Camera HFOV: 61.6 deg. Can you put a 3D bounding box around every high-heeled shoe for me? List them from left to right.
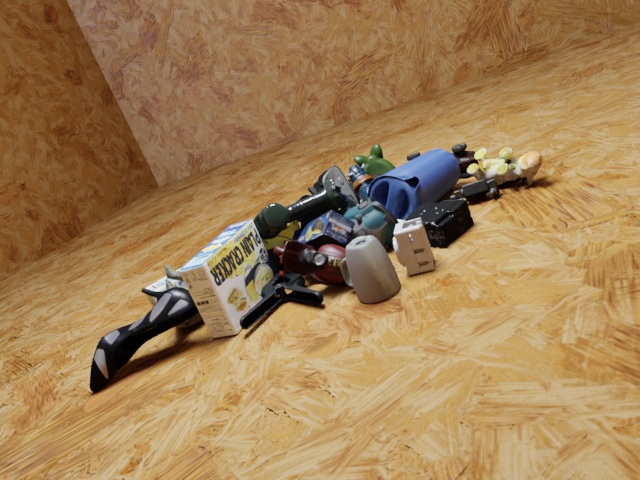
[{"bbox_3d":[-0.339,0.200,1.050,0.145,0.086,0.248,18,75,23],"label":"high-heeled shoe"}]

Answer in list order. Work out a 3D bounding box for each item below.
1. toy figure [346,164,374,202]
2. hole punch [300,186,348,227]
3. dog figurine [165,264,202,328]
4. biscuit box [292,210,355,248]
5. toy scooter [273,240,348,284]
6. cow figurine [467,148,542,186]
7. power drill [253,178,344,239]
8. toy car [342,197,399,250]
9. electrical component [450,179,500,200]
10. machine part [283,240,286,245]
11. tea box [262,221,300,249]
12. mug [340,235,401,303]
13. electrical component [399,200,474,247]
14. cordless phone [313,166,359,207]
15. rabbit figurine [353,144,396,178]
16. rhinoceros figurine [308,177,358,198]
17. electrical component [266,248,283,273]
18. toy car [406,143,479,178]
[{"bbox_3d":[0.119,-0.128,1.376,0.064,0.154,0.057,-15,-30,-27],"label":"toy figure"},{"bbox_3d":[0.019,-0.058,1.320,0.116,0.142,0.092,0,-1,21],"label":"hole punch"},{"bbox_3d":[-0.235,0.116,1.184,0.191,0.121,0.172,-8,49,-11],"label":"dog figurine"},{"bbox_3d":[-0.002,-0.004,1.161,0.203,0.063,0.059,-26,41,62],"label":"biscuit box"},{"bbox_3d":[-0.014,0.039,1.072,0.184,0.135,0.075,2,74,59],"label":"toy scooter"},{"bbox_3d":[0.422,-0.153,1.188,0.168,0.098,0.068,10,72,52],"label":"cow figurine"},{"bbox_3d":[-0.056,-0.065,1.221,0.207,0.086,0.232,-18,-2,-6],"label":"power drill"},{"bbox_3d":[0.090,-0.018,1.158,0.103,0.109,0.162,-53,21,-26],"label":"toy car"},{"bbox_3d":[0.344,-0.103,1.193,0.102,0.045,0.078,-17,-9,9],"label":"electrical component"},{"bbox_3d":[-0.138,0.048,1.339,0.139,0.039,0.084,-26,10,-6],"label":"machine part"},{"bbox_3d":[-0.110,-0.023,1.454,0.098,0.068,0.170,-20,17,8],"label":"tea box"},{"bbox_3d":[0.082,0.047,0.964,0.081,0.107,0.110,-34,23,-36],"label":"mug"},{"bbox_3d":[0.242,-0.039,1.102,0.115,0.058,0.134,2,30,48],"label":"electrical component"},{"bbox_3d":[0.060,-0.110,1.373,0.089,0.146,0.184,-32,16,-4],"label":"cordless phone"},{"bbox_3d":[0.156,-0.176,1.492,0.121,0.159,0.170,-30,1,11],"label":"rabbit figurine"},{"bbox_3d":[0.032,-0.122,1.526,0.190,0.112,0.073,-10,0,-2],"label":"rhinoceros figurine"},{"bbox_3d":[-0.113,0.052,1.276,0.094,0.021,0.063,-21,53,-9],"label":"electrical component"},{"bbox_3d":[0.317,-0.196,1.417,0.202,0.089,0.053,-3,27,43],"label":"toy car"}]
